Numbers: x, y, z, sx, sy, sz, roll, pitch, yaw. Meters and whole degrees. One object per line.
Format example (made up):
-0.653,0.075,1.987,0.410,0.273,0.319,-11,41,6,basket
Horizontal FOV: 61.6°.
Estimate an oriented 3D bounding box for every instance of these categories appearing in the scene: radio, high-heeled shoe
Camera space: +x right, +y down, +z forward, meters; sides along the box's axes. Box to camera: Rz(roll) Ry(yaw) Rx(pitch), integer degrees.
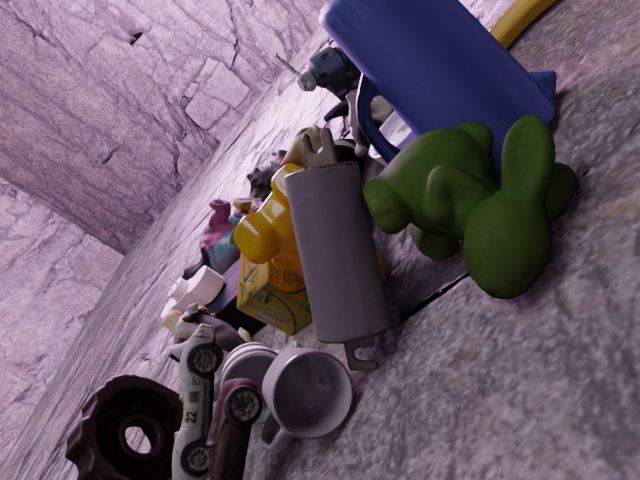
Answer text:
-0.152,0.116,0.904,0.229,0.073,0.131,-40,23,27,radio
0.057,-0.091,0.822,0.145,0.086,0.249,13,43,33,high-heeled shoe

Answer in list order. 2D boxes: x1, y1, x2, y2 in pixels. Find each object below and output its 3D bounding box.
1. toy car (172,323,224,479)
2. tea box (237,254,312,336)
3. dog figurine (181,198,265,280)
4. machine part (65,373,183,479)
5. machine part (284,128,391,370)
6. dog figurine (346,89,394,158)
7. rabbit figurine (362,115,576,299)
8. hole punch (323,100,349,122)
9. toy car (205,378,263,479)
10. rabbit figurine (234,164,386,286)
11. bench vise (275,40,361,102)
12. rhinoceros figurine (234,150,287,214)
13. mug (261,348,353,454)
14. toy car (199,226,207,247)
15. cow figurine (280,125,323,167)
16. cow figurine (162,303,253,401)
-0.154,0.206,0.674,0.073,0.056,0.201,134,138,-81,toy car
-0.056,0.036,0.755,0.068,0.098,0.170,-41,31,29,tea box
-0.168,0.033,1.029,0.109,0.191,0.219,34,116,34,dog figurine
-0.245,0.269,0.718,0.056,0.179,0.179,-45,22,27,machine part
0.017,0.012,0.536,0.079,0.243,0.079,-11,3,1,machine part
0.124,-0.224,0.857,0.172,0.121,0.190,-37,11,30,dog figurine
0.148,-0.023,0.473,0.159,0.121,0.170,-42,40,11,rabbit figurine
0.080,-0.240,0.967,0.142,0.092,0.116,-29,27,55,hole punch
-0.097,0.238,0.530,0.089,0.053,0.202,132,150,-63,toy car
0.006,0.015,0.641,0.122,0.173,0.162,-52,-24,-1,rabbit figurine
0.048,-0.325,0.796,0.224,0.129,0.240,-27,-21,-6,bench vise
-0.106,-0.099,1.102,0.190,0.112,0.073,-52,16,26,rhinoceros figurine
-0.025,0.162,0.557,0.109,0.081,0.107,-64,12,-10,mug
-0.203,0.002,1.158,0.109,0.103,0.162,-33,30,40,toy car
-0.010,-0.152,0.963,0.127,0.085,0.195,-63,-4,-4,cow figurine
-0.159,0.143,0.777,0.098,0.068,0.167,-47,62,2,cow figurine
